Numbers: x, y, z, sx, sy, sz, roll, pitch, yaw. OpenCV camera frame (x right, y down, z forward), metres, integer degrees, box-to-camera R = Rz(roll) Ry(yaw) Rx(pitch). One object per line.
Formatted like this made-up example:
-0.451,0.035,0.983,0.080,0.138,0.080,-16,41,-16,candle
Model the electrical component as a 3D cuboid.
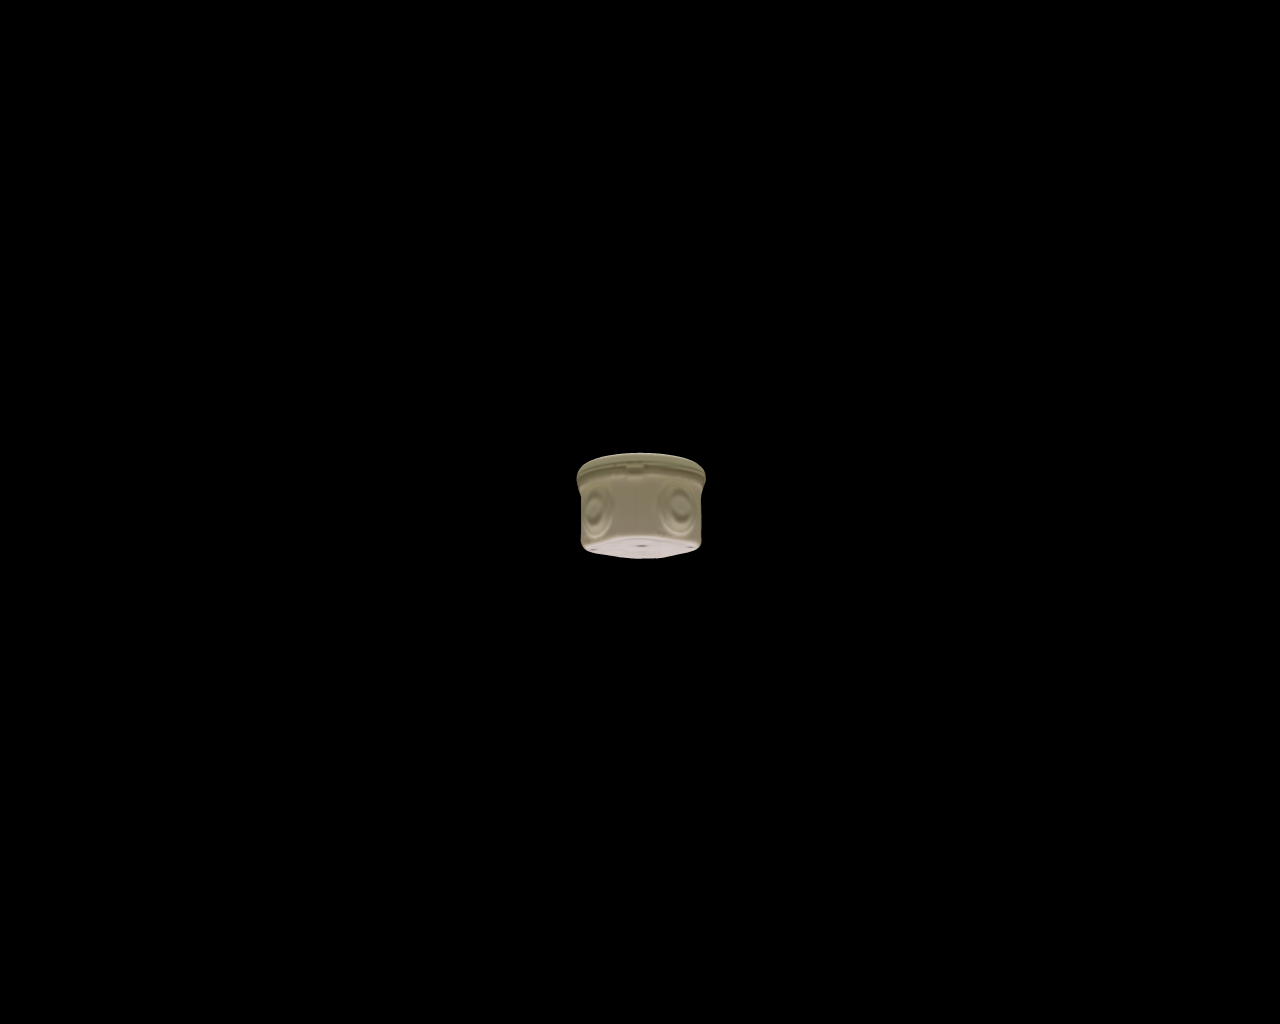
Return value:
0.001,-0.003,0.650,0.080,0.051,0.080,0,-13,0,electrical component
